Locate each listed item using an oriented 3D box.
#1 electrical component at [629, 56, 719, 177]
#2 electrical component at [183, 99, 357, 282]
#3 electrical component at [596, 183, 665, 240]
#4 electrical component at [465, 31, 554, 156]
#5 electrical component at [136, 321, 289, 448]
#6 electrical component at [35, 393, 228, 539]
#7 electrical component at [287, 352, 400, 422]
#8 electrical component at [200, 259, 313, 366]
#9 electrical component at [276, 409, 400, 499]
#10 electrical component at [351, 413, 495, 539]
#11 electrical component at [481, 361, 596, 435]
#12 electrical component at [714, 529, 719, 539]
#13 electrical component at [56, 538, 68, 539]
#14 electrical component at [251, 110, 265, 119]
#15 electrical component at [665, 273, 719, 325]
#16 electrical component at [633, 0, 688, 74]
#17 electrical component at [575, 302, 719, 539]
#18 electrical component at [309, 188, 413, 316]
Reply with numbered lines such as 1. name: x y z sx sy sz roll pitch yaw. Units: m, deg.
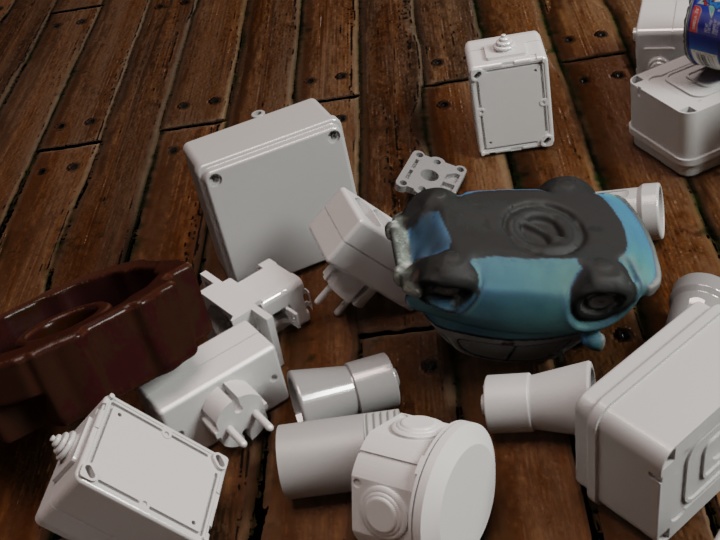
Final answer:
1. electrical component: 0.274 -0.127 0.833 0.113 0.057 0.078 -23 38 -14
2. electrical component: -0.061 -0.055 0.790 0.109 0.108 0.056 -22 36 -12
3. electrical component: 0.189 -0.040 0.759 0.046 0.040 0.040 -3 37 21
4. electrical component: 0.120 -0.151 0.874 0.062 0.096 0.061 -8 36 6
5. electrical component: -0.082 0.084 0.666 0.083 0.047 0.076 -30 40 -22
6. electrical component: -0.132 0.120 0.592 0.061 0.096 0.061 -44 22 33
7. electrical component: -0.008 0.075 0.663 0.065 0.044 0.044 -15 37 -11
8. electrical component: -0.072 0.027 0.743 0.064 0.042 0.081 -31 41 -28
9. electrical component: -0.004 0.105 0.619 0.081 0.043 0.043 -8 37 5
10. electrical component: 0.035 0.116 0.566 0.051 0.080 0.080 8 41 33
11. electrical component: 0.104 0.077 0.629 0.065 0.044 0.044 -5 37 17
12. electrical component: 0.215 0.144 0.492 0.096 0.061 0.061 18 46 34
13. electrical component: -0.175 0.179 0.571 0.066 0.048 0.055 -11 29 1
14. electrical component: -0.078 -0.104 0.897 0.035 0.061 0.035 -8 37 6
15. electrical component: 0.208 0.031 0.661 0.040 0.040 0.046 10 48 26
16. electrical component: 0.266 -0.191 0.913 0.061 0.061 0.096 3 39 19
17. electrical component: 0.172 0.079 0.576 0.113 0.078 0.057 -33 45 -25
18. electrical component: 0.000 0.000 0.738 0.075 0.083 0.047 -49 36 15
